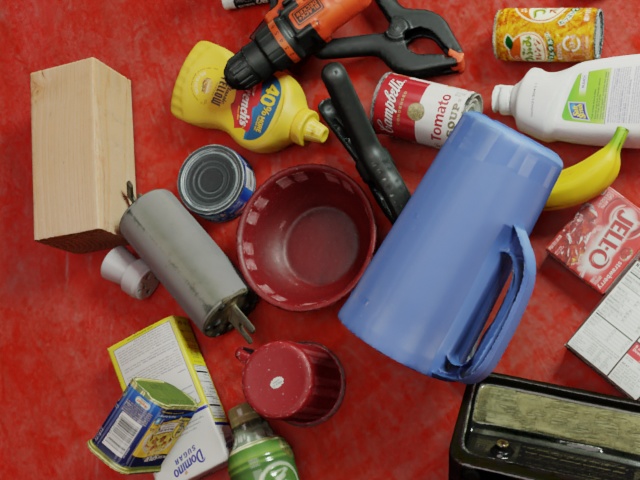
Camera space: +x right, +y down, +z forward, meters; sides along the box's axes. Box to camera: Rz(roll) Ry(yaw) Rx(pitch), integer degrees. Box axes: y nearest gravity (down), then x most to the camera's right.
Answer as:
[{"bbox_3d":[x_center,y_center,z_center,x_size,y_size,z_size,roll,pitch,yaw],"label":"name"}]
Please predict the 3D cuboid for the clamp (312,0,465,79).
[{"bbox_3d":[0.085,-0.235,1.170,0.171,0.039,0.120,19,85,15],"label":"clamp"}]

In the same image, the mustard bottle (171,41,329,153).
[{"bbox_3d":[-0.074,-0.151,1.208,0.192,0.058,0.096,25,94,24],"label":"mustard bottle"}]

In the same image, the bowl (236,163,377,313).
[{"bbox_3d":[-0.008,0.001,1.152,0.162,0.055,0.162,-5,78,21],"label":"bowl"}]

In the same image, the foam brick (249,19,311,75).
[{"bbox_3d":[-0.031,-0.238,1.210,0.051,0.053,0.078,42,96,24],"label":"foam brick"}]

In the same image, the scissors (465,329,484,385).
[{"bbox_3d":[0.163,0.120,1.081,0.096,0.016,0.202,-41,68,10],"label":"scissors"}]

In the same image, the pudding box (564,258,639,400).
[{"bbox_3d":[0.304,0.088,1.019,0.090,0.039,0.113,41,95,24],"label":"pudding box"}]

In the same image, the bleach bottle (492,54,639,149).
[{"bbox_3d":[0.296,-0.143,1.056,0.251,0.068,0.102,6,78,26],"label":"bleach bottle"}]

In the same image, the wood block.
[{"bbox_3d":[-0.279,-0.097,1.263,0.091,0.090,0.206,-10,75,20],"label":"wood block"}]

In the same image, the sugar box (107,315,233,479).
[{"bbox_3d":[-0.162,0.181,1.185,0.093,0.048,0.176,-28,74,15],"label":"sugar box"}]

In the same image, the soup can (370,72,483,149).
[{"bbox_3d":[0.112,-0.133,1.124,0.102,0.068,0.068,17,86,23],"label":"soup can"}]

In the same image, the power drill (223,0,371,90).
[{"bbox_3d":[-0.059,-0.276,1.170,0.184,0.057,0.188,-33,72,8],"label":"power drill"}]

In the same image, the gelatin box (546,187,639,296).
[{"bbox_3d":[0.279,-0.001,1.050,0.073,0.030,0.089,42,97,23],"label":"gelatin box"}]

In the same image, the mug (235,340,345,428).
[{"bbox_3d":[-0.040,0.143,1.122,0.117,0.081,0.093,31,92,24],"label":"mug"}]

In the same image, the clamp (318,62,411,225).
[{"bbox_3d":[0.054,-0.082,1.123,0.036,0.164,0.210,-30,92,-3],"label":"clamp"}]

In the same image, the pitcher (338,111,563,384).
[{"bbox_3d":[0.135,0.009,1.015,0.149,0.145,0.243,29,99,3],"label":"pitcher"}]

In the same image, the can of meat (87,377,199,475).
[{"bbox_3d":[-0.182,0.193,1.112,0.057,0.102,0.084,34,93,21],"label":"can of meat"}]

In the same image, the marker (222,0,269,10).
[{"bbox_3d":[-0.057,-0.287,1.250,0.121,0.020,0.020,-4,78,21],"label":"marker"}]

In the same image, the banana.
[{"bbox_3d":[0.218,-0.062,1.069,0.198,0.037,0.069,-8,70,36],"label":"banana"}]

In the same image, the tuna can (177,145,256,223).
[{"bbox_3d":[-0.119,-0.065,1.219,0.086,0.033,0.086,-4,77,18],"label":"tuna can"}]
